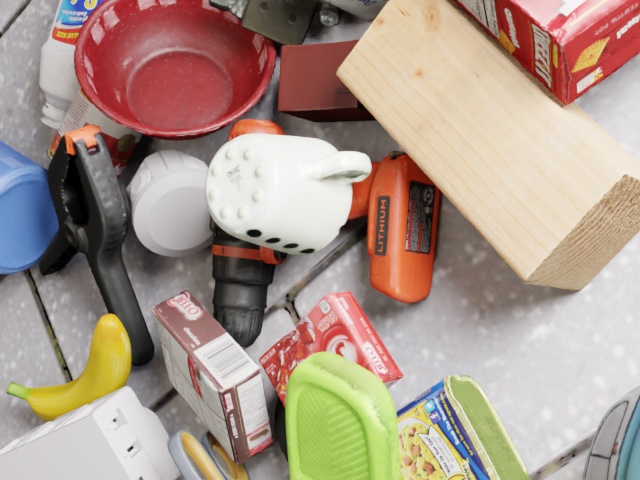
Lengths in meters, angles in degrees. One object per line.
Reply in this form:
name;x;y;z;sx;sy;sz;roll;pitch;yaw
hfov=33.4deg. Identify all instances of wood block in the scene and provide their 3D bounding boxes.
wood block;0.116;-0.072;0.704;0.090;0.090;0.206;-51;59;21

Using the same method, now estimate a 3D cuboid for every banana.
banana;-0.208;0.123;0.930;0.198;0.069;0.037;-34;31;42

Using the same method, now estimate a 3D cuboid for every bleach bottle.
bleach bottle;-0.190;-0.213;0.964;0.103;0.067;0.251;36;108;34

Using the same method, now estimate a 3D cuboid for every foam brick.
foam brick;0.014;-0.119;0.809;0.078;0.051;0.053;4;88;37

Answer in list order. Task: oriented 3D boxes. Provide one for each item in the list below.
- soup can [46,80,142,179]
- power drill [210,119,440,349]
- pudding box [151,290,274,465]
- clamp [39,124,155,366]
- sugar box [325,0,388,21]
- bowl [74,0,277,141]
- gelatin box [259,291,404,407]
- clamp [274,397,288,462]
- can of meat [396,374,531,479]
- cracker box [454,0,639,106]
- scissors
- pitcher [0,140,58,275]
soup can;-0.190;-0.104;0.947;0.069;0.068;0.102;43;109;32
power drill;-0.005;0.001;0.806;0.188;0.057;0.184;5;91;36
pudding box;-0.084;0.105;0.826;0.114;0.039;0.090;43;151;42
clamp;-0.203;-0.009;0.916;0.165;0.036;0.210;30;134;37
sugar box;0.022;-0.262;0.794;0.048;0.093;0.176;-12;78;33
bowl;-0.117;-0.138;0.876;0.162;0.055;0.162;1;61;-2
gelatin box;0.006;0.090;0.749;0.089;0.030;0.073;-45;66;34
clamp;0.014;0.161;0.785;0.120;0.039;0.171;-17;75;32
can of meat;0.085;0.153;0.723;0.084;0.057;0.102;-38;65;25
cracker box;0.148;-0.213;0.672;0.164;0.072;0.214;-36;60;-3
scissors;-0.046;0.224;0.825;0.016;0.096;0.202;-37;94;13
pitcher;-0.366;-0.049;1.036;0.243;0.144;0.149;26;134;32
